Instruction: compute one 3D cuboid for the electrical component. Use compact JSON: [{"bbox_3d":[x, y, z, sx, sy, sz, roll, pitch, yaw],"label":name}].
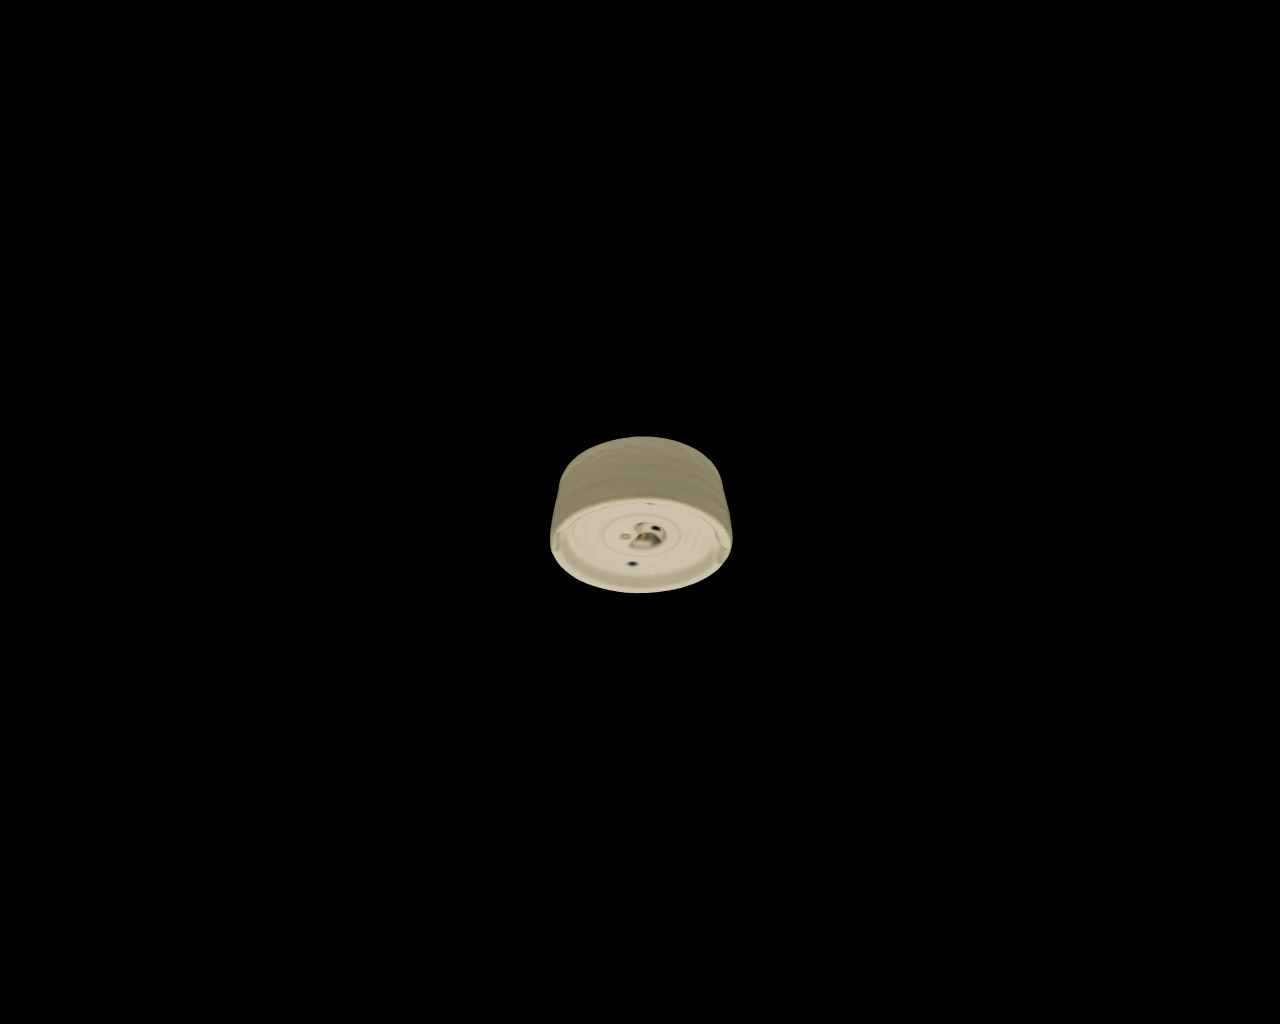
[{"bbox_3d":[0.001,-0.003,0.650,0.108,0.060,0.108,0,-34,0],"label":"electrical component"}]
